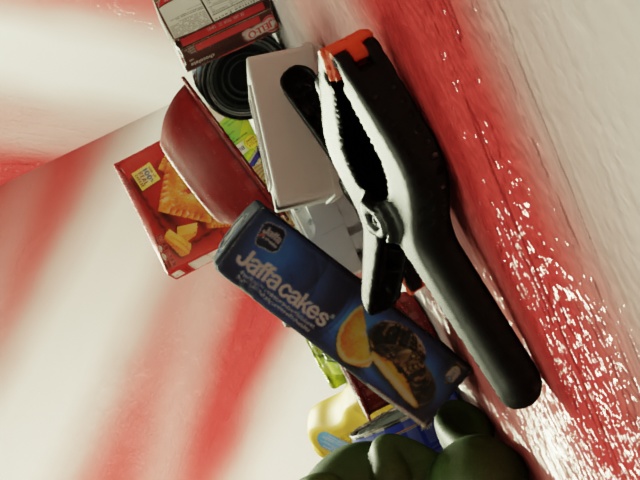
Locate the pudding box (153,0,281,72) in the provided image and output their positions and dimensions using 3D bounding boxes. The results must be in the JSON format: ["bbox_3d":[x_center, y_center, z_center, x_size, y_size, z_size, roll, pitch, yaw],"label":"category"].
[{"bbox_3d":[-0.094,-0.201,0.932,0.113,0.090,0.039,-119,6,-48],"label":"pudding box"}]

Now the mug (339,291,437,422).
[{"bbox_3d":[0.054,0.088,0.908,0.093,0.081,0.117,60,175,48],"label":"mug"}]

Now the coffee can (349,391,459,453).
[{"bbox_3d":[0.101,0.211,0.927,0.140,0.103,0.103,64,176,4],"label":"coffee can"}]

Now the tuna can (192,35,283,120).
[{"bbox_3d":[-0.071,-0.153,0.967,0.086,0.086,0.034,66,174,-34],"label":"tuna can"}]

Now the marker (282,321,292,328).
[{"bbox_3d":[-0.049,0.054,1.176,0.020,0.020,0.121,59,174,50],"label":"marker"}]

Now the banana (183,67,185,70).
[{"bbox_3d":[-0.094,-0.165,1.112,0.198,0.069,0.037,-130,25,-66],"label":"banana"}]

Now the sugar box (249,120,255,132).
[{"bbox_3d":[-0.051,-0.129,1.174,0.176,0.048,0.093,-116,1,-65],"label":"sugar box"}]

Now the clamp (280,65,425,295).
[{"bbox_3d":[0.031,-0.043,0.675,0.171,0.039,0.120,57,178,-5],"label":"clamp"}]

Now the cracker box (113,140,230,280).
[{"bbox_3d":[-0.134,-0.070,1.379,0.164,0.213,0.072,63,-179,9],"label":"cracker box"}]

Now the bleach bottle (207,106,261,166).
[{"bbox_3d":[-0.049,-0.067,1.300,0.251,0.103,0.068,55,-167,8],"label":"bleach bottle"}]

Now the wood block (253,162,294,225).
[{"bbox_3d":[-0.008,0.002,1.121,0.206,0.090,0.091,69,174,-58],"label":"wood block"}]

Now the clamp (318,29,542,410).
[{"bbox_3d":[0.041,-0.015,0.596,0.165,0.036,0.210,21,137,63],"label":"clamp"}]

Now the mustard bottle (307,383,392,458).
[{"bbox_3d":[0.041,0.193,1.123,0.192,0.096,0.058,-44,35,53],"label":"mustard bottle"}]

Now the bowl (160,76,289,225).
[{"bbox_3d":[-0.096,-0.068,0.968,0.162,0.055,0.162,53,180,0],"label":"bowl"}]

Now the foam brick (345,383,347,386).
[{"bbox_3d":[0.072,0.161,1.199,0.051,0.078,0.053,58,174,42],"label":"foam brick"}]

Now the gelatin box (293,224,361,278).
[{"bbox_3d":[0.000,0.015,0.959,0.073,0.089,0.030,27,124,25],"label":"gelatin box"}]
